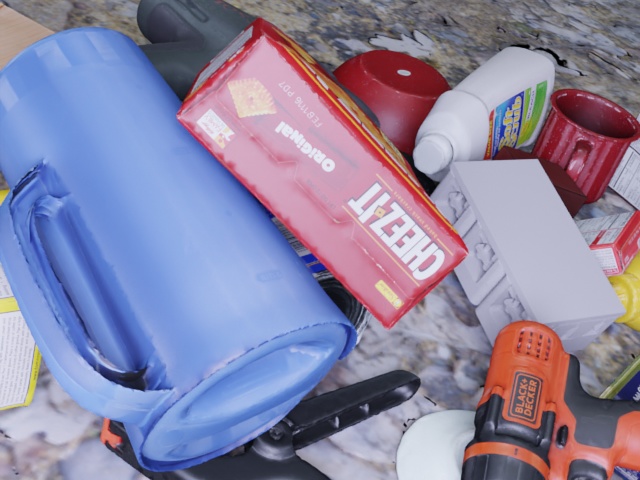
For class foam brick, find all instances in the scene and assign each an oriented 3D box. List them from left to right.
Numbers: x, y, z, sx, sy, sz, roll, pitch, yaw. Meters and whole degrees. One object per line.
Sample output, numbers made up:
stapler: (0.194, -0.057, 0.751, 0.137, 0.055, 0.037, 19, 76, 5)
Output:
foam brick: (0.187, -0.042, 0.953, 0.078, 0.053, 0.051, 14, 33, -33)

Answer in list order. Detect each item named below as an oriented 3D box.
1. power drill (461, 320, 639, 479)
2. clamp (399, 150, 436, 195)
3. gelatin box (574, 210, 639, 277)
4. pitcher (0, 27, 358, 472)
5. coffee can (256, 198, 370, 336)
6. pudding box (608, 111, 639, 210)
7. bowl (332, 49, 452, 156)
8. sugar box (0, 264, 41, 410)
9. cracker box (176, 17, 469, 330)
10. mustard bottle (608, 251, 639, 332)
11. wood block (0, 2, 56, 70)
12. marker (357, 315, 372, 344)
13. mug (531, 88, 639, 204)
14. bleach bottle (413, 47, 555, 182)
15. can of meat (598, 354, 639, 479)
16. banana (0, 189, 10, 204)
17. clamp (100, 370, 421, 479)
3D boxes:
power drill: (0.180, 0.147, 0.645, 0.187, 0.057, 0.184, 17, 54, 4)
clamp: (0.074, -0.029, 0.908, 0.172, 0.039, 0.120, 39, 33, 23)
gelatin box: (0.221, 0.008, 0.896, 0.089, 0.030, 0.073, -9, 18, 36)
pitcher: (-0.102, -0.003, 0.595, 0.145, 0.149, 0.243, -30, 67, -12)
coffee can: (-0.044, 0.017, 0.731, 0.102, 0.103, 0.140, -11, 44, -36)
pudding box: (0.341, -0.062, 1.038, 0.039, 0.090, 0.114, -12, 46, -35)
bowl: (0.075, -0.141, 1.049, 0.162, 0.055, 0.162, 13, 34, -10)
sugar box: (-0.241, 0.063, 0.580, 0.175, 0.093, 0.048, -5, 41, -32)
cracker box: (-0.001, -0.054, 0.653, 0.164, 0.072, 0.214, 45, 7, -13)
mustard bottle: (0.305, 0.043, 0.902, 0.191, 0.058, 0.096, -4, 39, -30)
wood block: (-0.286, -0.098, 0.784, 0.091, 0.090, 0.205, 28, 35, 13)
marker: (0.038, 0.040, 0.812, 0.020, 0.020, 0.121, 24, 35, 7)
mug: (0.249, -0.083, 1.028, 0.093, 0.082, 0.117, 23, 34, 5)
bleach bottle: (0.144, -0.104, 0.975, 0.068, 0.103, 0.250, 23, 30, 19)
can of meat: (0.238, 0.132, 0.748, 0.084, 0.057, 0.101, 38, 39, 21)
banana: (-0.185, -0.036, 0.799, 0.070, 0.037, 0.197, 16, 28, 29)
clamp: (-0.024, 0.134, 0.636, 0.209, 0.036, 0.164, 7, 37, -14)
